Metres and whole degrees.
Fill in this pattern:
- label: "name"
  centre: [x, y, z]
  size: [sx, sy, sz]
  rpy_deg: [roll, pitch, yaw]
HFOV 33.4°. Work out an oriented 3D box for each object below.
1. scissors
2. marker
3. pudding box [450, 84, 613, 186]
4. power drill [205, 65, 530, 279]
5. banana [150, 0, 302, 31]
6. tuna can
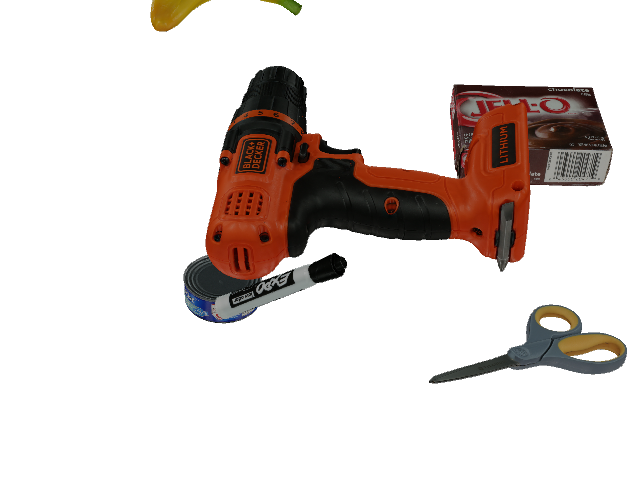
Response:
- label: "scissors"
  centre: [0.165, 0.087, 0.903]
  size: [0.201, 0.016, 0.096]
  rpy_deg: [1, 31, -21]
- label: "marker"
  centre: [-0.031, 0.036, 0.832]
  size: [0.121, 0.020, 0.020]
  rpy_deg: [-21, -11, 30]
- label: "pudding box"
  centre: [0.158, -0.082, 0.816]
  size: [0.113, 0.039, 0.090]
  rpy_deg: [3, 40, 0]
- label: "power drill"
  centre: [0.031, -0.047, 0.652]
  size: [0.188, 0.057, 0.184]
  rpy_deg: [0, 43, 8]
- label: "banana"
  centre: [-0.097, -0.236, 1.006]
  size: [0.197, 0.070, 0.037]
  rpy_deg: [-22, -28, -46]
- label: "tuna can"
  centre: [-0.108, 0.052, 1.175]
  size: [0.086, 0.034, 0.086]
  rpy_deg: [2, 36, -2]
